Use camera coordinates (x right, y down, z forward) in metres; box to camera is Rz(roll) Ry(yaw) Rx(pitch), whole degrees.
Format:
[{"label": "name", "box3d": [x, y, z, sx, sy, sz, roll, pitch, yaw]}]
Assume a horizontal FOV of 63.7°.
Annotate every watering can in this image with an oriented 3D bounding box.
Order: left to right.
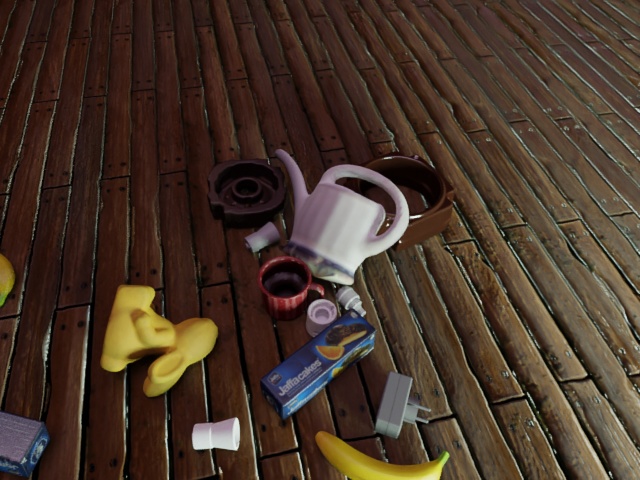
[{"label": "watering can", "box3d": [0.003, -0.050, 0.988, 0.350, 0.102, 0.225, 24, 82, 35]}]
